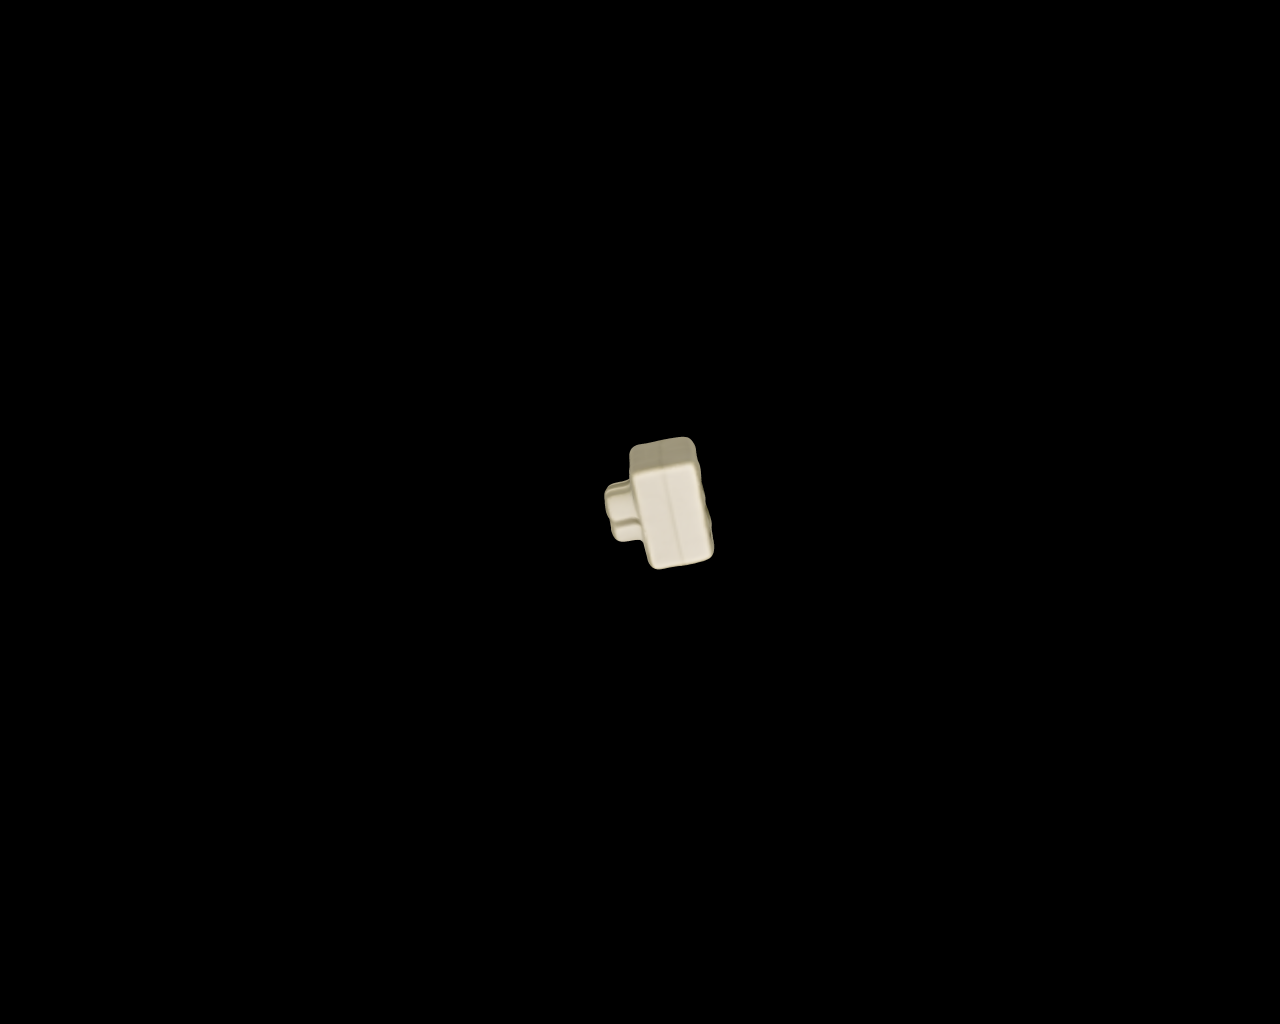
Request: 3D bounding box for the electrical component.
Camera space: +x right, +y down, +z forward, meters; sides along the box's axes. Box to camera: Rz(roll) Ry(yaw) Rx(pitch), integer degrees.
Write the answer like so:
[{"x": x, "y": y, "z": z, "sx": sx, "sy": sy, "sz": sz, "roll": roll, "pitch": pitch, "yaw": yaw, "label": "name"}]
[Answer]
[{"x": 0.001, "y": -0.003, "z": 0.650, "sx": 0.077, "sy": 0.065, "sz": 0.047, "roll": -11, "pitch": 24, "yaw": 5, "label": "electrical component"}]
